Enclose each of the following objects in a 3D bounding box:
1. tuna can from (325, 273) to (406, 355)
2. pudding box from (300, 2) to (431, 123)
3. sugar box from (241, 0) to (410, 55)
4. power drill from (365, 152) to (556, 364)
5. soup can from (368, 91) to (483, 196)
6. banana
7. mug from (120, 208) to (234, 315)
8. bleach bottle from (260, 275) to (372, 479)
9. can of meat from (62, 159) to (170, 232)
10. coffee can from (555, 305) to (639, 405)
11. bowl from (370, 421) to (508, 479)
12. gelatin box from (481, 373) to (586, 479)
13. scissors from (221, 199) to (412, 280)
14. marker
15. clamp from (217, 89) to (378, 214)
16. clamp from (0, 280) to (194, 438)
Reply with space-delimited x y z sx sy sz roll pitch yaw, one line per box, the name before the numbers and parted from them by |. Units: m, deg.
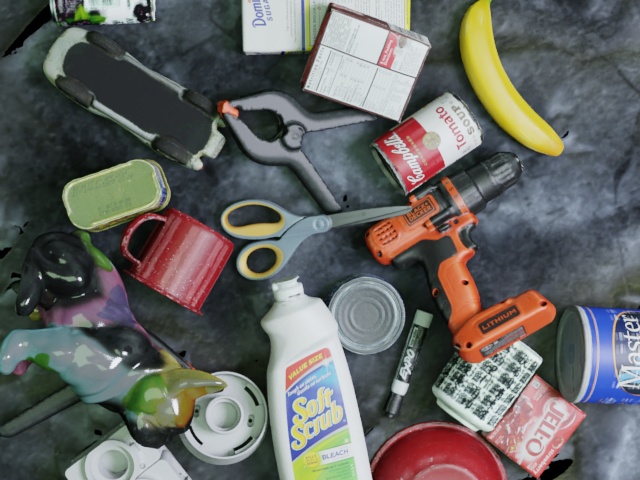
tuna can | 0.048 0.079 1.138 0.086 0.034 0.086 0 92 -4
pudding box | 0.046 -0.181 1.092 0.113 0.039 0.090 18 111 -10
sugar box | 0.006 -0.242 1.120 0.176 0.048 0.093 0 94 -1
power drill | 0.161 0.017 1.095 0.184 0.057 0.188 -33 62 7
soup can | 0.111 -0.102 1.121 0.102 0.068 0.068 -34 94 -3
banana | 0.196 -0.172 1.139 0.069 0.037 0.198 -22 93 -1
mug | -0.150 0.014 1.091 0.117 0.093 0.081 33 84 -30
bleach bottle | -0.016 0.162 1.106 0.102 0.068 0.251 -14 100 -3
can of meat | -0.208 -0.046 1.092 0.102 0.084 0.057 -20 92 -3
coffee can | 0.331 0.123 1.124 0.140 0.103 0.103 3 92 -4
bowl | 0.128 0.278 1.140 0.162 0.055 0.162 0 92 -3
gelatin box | 0.232 0.200 1.156 0.073 0.030 0.089 39 89 -4
scissors | -0.007 0.001 1.123 0.202 0.016 0.096 6 99 8
marker | 0.094 0.135 1.151 0.020 0.020 0.121 19 90 -4
clamp | -0.029 -0.098 1.115 0.171 0.039 0.120 12 88 -17
clamp | -0.237 0.122 1.120 0.210 0.036 0.164 -1 90 -3
